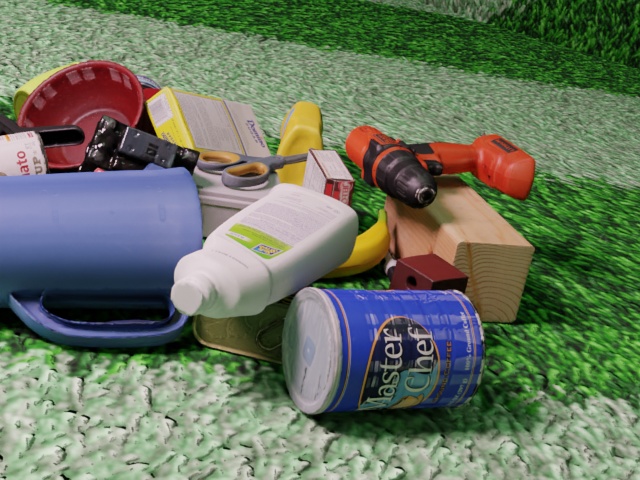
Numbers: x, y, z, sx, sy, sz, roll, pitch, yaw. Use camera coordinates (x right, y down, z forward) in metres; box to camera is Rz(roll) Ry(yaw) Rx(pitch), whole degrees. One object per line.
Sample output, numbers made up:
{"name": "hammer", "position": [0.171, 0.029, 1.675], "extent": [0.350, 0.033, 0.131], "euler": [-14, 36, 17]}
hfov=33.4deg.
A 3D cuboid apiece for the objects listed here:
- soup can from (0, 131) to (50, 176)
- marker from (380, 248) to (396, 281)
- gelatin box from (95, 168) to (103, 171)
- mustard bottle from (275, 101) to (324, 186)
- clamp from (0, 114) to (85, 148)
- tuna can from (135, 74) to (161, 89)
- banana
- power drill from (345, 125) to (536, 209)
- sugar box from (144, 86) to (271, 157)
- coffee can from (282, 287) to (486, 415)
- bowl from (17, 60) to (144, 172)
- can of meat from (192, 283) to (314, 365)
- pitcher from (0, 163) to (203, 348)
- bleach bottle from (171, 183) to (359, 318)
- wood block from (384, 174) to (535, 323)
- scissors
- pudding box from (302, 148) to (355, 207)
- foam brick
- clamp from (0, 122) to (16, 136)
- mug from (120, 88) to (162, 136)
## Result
{"name": "soup can", "position": [-0.337, -0.072, 1.106], "extent": [0.102, 0.068, 0.069], "euler": [-13, 30, -21]}
{"name": "marker", "position": [0.074, 0.022, 1.192], "extent": [0.020, 0.020, 0.121], "euler": [7, 22, -14]}
{"name": "gelatin box", "position": [-0.197, -0.027, 1.094], "extent": [0.089, 0.073, 0.030], "euler": [28, 67, 34]}
{"name": "mustard bottle", "position": [-0.025, -0.132, 1.417], "extent": [0.058, 0.096, 0.191], "euler": [11, 21, -4]}
{"name": "clamp", "position": [-0.358, -0.114, 1.232], "extent": [0.172, 0.039, 0.120], "euler": [28, 47, 31]}
{"name": "tuna can", "position": [-0.245, -0.174, 1.418], "extent": [0.086, 0.086, 0.034], "euler": [5, 24, -19]}
{"name": "banana", "position": [0.005, 0.012, 1.143], "extent": [0.197, 0.037, 0.070], "euler": [-10, 44, -33]}
{"name": "power drill", "position": [0.139, -0.079, 1.177], "extent": [0.187, 0.057, 0.185], "euler": [2, 24, -22]}
{"name": "sugar box", "position": [-0.133, -0.130, 1.319], "extent": [0.176, 0.048, 0.093], "euler": [6, 59, -61]}
{"name": "coffee can", "position": [0.052, 0.092, 0.891], "extent": [0.140, 0.103, 0.103], "euler": [2, 24, -25]}
{"name": "bowl", "position": [-0.279, -0.138, 1.285], "extent": [0.162, 0.055, 0.162], "euler": [-7, 58, 11]}
{"name": "can of meat", "position": [-0.056, 0.063, 0.968], "extent": [0.102, 0.057, 0.084], "euler": [13, 19, 2]}
{"name": "pitcher", "position": [-0.228, 0.010, 0.931], "extent": [0.242, 0.145, 0.149], "euler": [-2, 13, -23]}
{"name": "bleach bottle", "position": [-0.057, 0.013, 0.926], "extent": [0.103, 0.068, 0.250], "euler": [19, 21, 20]}
{"name": "wood block", "position": [0.144, 0.002, 1.182], "extent": [0.090, 0.091, 0.206], "euler": [4, 23, -18]}
{"name": "scissors", "position": [-0.072, -0.095, 1.250], "extent": [0.096, 0.016, 0.201], "euler": [19, 22, 18]}
{"name": "pudding box", "position": [0.006, -0.047, 1.231], "extent": [0.039, 0.090, 0.113], "euler": [5, 22, -16]}
{"name": "foam brick", "position": [0.100, 0.060, 1.031], "extent": [0.051, 0.078, 0.053], "euler": [-4, 26, -39]}
{"name": "clamp", "position": [-0.428, -0.132, 1.172], "extent": [0.210, 0.165, 0.036], "euler": [24, 57, 2]}
{"name": "mug", "position": [-0.213, -0.144, 1.364], "extent": [0.117, 0.081, 0.093], "euler": [-6, 28, -39]}
